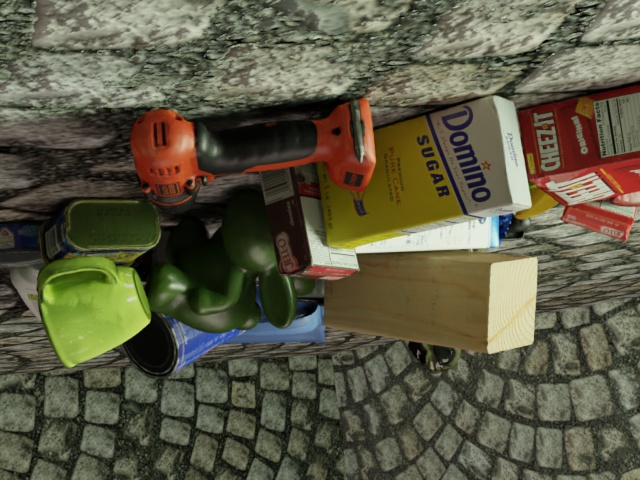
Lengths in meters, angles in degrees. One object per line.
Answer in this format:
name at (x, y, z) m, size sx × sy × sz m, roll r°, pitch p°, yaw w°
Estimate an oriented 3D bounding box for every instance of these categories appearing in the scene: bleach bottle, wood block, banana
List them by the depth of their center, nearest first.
wood block at (0.111, 0.056, 1.106) m, size 0.207 × 0.090 × 0.090 m, roll 6°, pitch -174°, yaw 40°
banana at (0.237, -0.059, 1.133) m, size 0.069 × 0.037 × 0.197 m, roll -19°, pitch 168°, yaw 7°
bleach bottle at (-0.318, 0.049, 1.304) m, size 0.102 × 0.068 × 0.251 m, roll -6°, pitch 168°, yaw -10°

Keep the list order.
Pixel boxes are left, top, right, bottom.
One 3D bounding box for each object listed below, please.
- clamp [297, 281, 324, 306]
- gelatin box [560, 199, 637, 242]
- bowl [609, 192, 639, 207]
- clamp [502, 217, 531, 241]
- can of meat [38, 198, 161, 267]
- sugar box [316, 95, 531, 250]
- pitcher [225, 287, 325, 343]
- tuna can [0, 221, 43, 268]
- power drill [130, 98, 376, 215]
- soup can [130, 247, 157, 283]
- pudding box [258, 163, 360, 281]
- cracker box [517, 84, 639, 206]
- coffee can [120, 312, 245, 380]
clamp at (0.022, 0.063, 1.328) m, size 0.120 × 0.039 × 0.171 m, roll -15°, pitch 168°, yaw 34°
gelatin box at (0.307, -0.036, 1.166) m, size 0.073 × 0.030 × 0.089 m, roll 19°, pitch -152°, yaw 12°
bowl at (0.371, -0.078, 1.079) m, size 0.162 × 0.055 × 0.162 m, roll -7°, pitch 170°, yaw -1°
clamp at (0.173, -0.010, 1.381) m, size 0.210 × 0.036 × 0.164 m, roll -5°, pitch 174°, yaw 1°
can of meat at (-0.219, -0.006, 1.066) m, size 0.101 × 0.057 × 0.084 m, roll -2°, pitch 167°, yaw -30°
sugar box at (0.083, -0.054, 0.898) m, size 0.177 × 0.093 × 0.048 m, roll -15°, pitch 169°, yaw 34°
pitcher at (-0.111, 0.087, 1.474) m, size 0.243 × 0.145 × 0.149 m, roll -4°, pitch 156°, yaw -1°
tuna can at (-0.320, 0.005, 1.121) m, size 0.086 × 0.034 × 0.086 m, roll -7°, pitch 170°, yaw -1°
power drill at (-0.054, -0.062, 0.854) m, size 0.187 × 0.057 × 0.184 m, roll -7°, pitch 170°, yaw -5°
soup can at (-0.240, 0.021, 1.173) m, size 0.102 × 0.068 × 0.068 m, roll -10°, pitch 170°, yaw 22°
pudding box at (-0.010, -0.022, 0.954) m, size 0.039 × 0.113 × 0.089 m, roll -16°, pitch 167°, yaw 27°
cracker box at (0.298, -0.086, 0.932) m, size 0.214 × 0.072 × 0.164 m, roll -10°, pitch 169°, yaw 22°
coffee can at (-0.166, 0.097, 1.317) m, size 0.103 × 0.103 × 0.140 m, roll -16°, pitch -172°, yaw 41°
